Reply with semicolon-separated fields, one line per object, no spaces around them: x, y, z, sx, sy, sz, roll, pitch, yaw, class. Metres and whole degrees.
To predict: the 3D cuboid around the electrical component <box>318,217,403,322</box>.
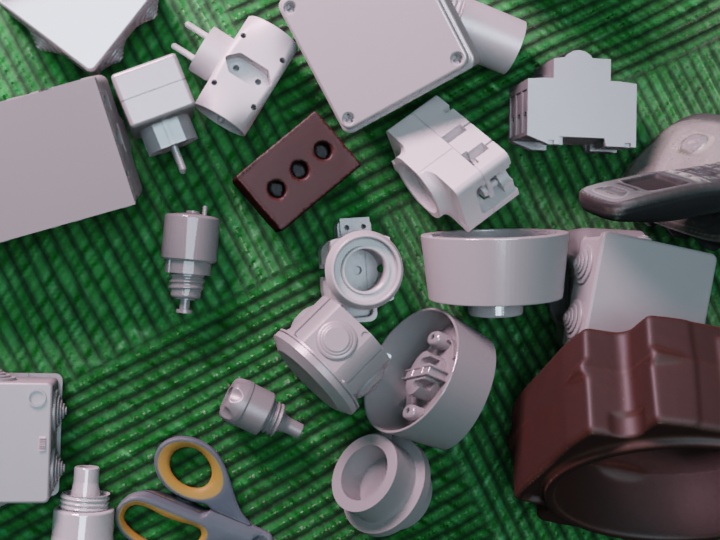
0.000;0.000;0.795;0.058;0.057;0.078;-4;90;-10;electrical component

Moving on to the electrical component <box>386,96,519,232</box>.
0.064;-0.076;0.789;0.056;0.050;0.089;-37;52;-8;electrical component

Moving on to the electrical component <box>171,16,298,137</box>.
-0.098;-0.151;0.786;0.079;0.043;0.077;31;84;-8;electrical component

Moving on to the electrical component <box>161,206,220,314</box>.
-0.124;-0.008;0.782;0.040;0.040;0.078;5;89;-10;electrical component

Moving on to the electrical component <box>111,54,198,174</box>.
-0.140;-0.105;0.766;0.047;0.066;0.076;-22;93;-10;electrical component

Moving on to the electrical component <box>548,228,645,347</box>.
0.182;0.016;0.830;0.059;0.054;0.095;3;89;-10;electrical component

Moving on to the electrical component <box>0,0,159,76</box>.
-0.199;-0.197;0.765;0.100;0.048;0.099;37;84;-8;electrical component

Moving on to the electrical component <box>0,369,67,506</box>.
-0.257;0.118;0.752;0.100;0.048;0.099;2;89;-10;electrical component

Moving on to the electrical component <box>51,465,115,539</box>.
-0.197;0.171;0.766;0.043;0.043;0.062;4;88;-10;electrical component

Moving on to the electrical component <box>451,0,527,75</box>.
0.081;-0.184;0.818;0.081;0.043;0.043;20;86;-9;electrical component

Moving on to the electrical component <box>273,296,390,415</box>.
-0.020;0.062;0.781;0.051;0.080;0.080;-45;97;-13;electrical component

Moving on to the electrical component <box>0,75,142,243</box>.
-0.236;-0.071;0.738;0.150;0.061;0.089;-16;103;-2;electrical component

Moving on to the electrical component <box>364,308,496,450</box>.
0.053;0.080;0.786;0.064;0.099;0.099;25;85;-15;electrical component

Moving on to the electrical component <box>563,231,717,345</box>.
0.200;0.024;0.779;0.100;0.048;0.099;11;88;-10;electrical component

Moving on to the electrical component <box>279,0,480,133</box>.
0.015;-0.172;0.781;0.109;0.056;0.108;-27;95;18;electrical component

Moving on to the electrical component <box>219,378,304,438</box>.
-0.071;0.106;0.793;0.061;0.035;0.035;28;85;-11;electrical component

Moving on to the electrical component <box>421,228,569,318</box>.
0.099;0.003;0.791;0.108;0.108;0.060;-3;96;-10;electrical component
